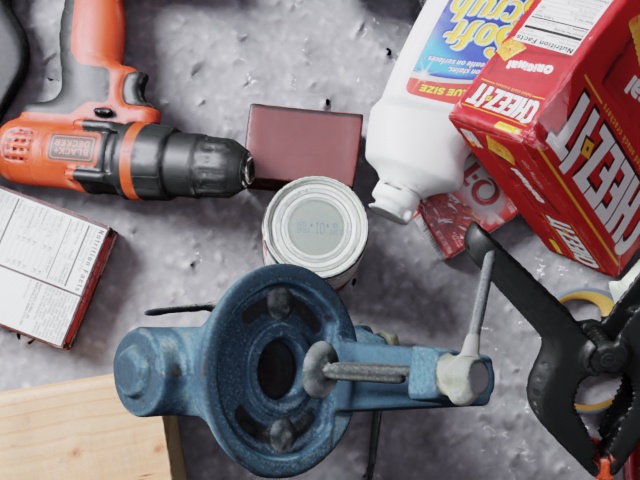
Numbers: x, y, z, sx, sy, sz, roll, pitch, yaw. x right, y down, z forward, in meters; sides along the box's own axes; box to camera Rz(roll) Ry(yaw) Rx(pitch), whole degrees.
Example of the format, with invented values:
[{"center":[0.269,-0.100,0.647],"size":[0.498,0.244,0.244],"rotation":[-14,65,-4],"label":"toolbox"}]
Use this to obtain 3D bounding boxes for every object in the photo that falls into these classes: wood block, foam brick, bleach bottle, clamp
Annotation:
[{"center":[-0.196,0.141,0.686],"size":[0.206,0.091,0.090],"rotation":[-9,84,-3],"label":"wood block"},{"center":[-0.012,-0.060,0.736],"size":[0.078,0.053,0.051],"rotation":[5,83,0],"label":"foam brick"},{"center":[0.109,-0.122,0.717],"size":[0.102,0.068,0.251],"rotation":[27,81,5],"label":"bleach bottle"},{"center":[-0.257,-0.157,0.744],"size":[0.120,0.039,0.171],"rotation":[0,83,-1],"label":"clamp"},{"center":[0.169,0.064,0.685],"size":[0.164,0.036,0.210],"rotation":[-2,116,-4],"label":"clamp"}]

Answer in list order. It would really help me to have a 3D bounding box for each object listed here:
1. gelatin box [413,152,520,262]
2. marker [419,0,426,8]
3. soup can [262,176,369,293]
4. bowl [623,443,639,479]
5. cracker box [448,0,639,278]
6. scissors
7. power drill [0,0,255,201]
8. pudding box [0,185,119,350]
[{"center":[0.094,-0.041,0.749],"size":[0.073,0.030,0.089],"rotation":[-32,86,-6],"label":"gelatin box"},{"center":[0.130,-0.191,0.774],"size":[0.121,0.020,0.020],"rotation":[-16,84,-4],"label":"marker"},{"center":[-0.005,0.001,0.702],"size":[0.068,0.102,0.068],"rotation":[0,80,-2],"label":"soup can"},{"center":[0.293,0.155,0.722],"size":[0.162,0.055,0.162],"rotation":[0,84,-3],"label":"bowl"},{"center":[0.203,-0.107,0.698],"size":[0.213,0.072,0.164],"rotation":[-53,132,-8],"label":"cracker box"},{"center":[0.240,0.042,0.752],"size":[0.201,0.016,0.096],"rotation":[-38,86,-6],"label":"scissors"},{"center":[-0.122,-0.119,0.718],"size":[0.184,0.057,0.187],"rotation":[6,80,15],"label":"power drill"},{"center":[-0.206,0.014,0.727],"size":[0.113,0.039,0.090],"rotation":[21,82,-2],"label":"pudding box"}]
